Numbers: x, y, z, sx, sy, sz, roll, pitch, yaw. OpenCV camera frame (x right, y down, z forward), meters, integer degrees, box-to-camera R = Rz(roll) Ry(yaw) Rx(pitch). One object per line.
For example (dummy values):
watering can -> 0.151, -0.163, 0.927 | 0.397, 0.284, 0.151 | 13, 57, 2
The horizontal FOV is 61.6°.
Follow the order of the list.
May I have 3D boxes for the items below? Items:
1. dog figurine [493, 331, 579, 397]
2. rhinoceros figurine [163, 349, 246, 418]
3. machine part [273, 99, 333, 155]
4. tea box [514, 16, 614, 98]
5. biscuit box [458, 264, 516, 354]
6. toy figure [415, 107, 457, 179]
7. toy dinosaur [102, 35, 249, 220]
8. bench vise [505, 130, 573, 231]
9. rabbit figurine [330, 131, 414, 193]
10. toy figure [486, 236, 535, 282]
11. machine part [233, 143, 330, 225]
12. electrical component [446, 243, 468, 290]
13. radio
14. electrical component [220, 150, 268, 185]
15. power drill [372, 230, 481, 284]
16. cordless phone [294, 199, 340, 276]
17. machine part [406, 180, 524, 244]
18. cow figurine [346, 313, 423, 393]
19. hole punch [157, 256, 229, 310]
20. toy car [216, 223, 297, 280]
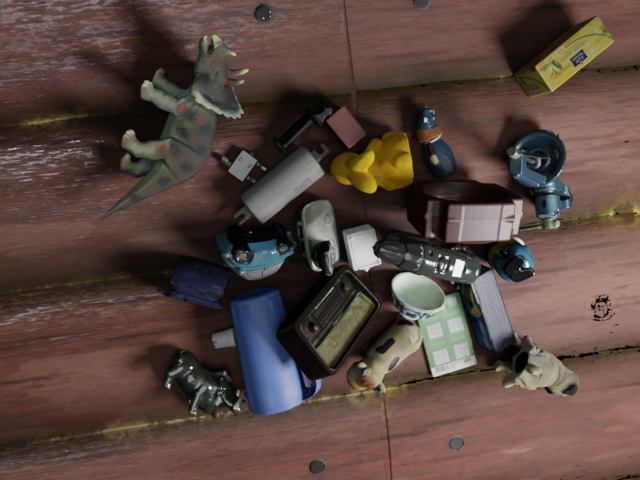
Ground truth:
dog figurine -> 0.509, 0.298, 1.187 | 0.191, 0.172, 0.121 | 25, 105, -2
rhinoceros figurine -> -0.246, 0.313, 1.151 | 0.190, 0.073, 0.112 | 42, 80, -8
machine part -> -0.035, -0.233, 1.105 | 0.139, 0.084, 0.039 | -39, 124, 11
tea box -> 0.511, -0.383, 1.133 | 0.169, 0.098, 0.068 | -40, 99, 1
biscuit box -> 0.365, 0.152, 1.182 | 0.063, 0.059, 0.202 | -29, 110, -14
toy figure -> 0.241, -0.205, 1.141 | 0.058, 0.064, 0.154 | -24, 100, 13
toy dinosaur -> -0.275, -0.200, 1.060 | 0.192, 0.131, 0.404 | 21, 100, -8
bench vise -> 0.446, -0.134, 1.118 | 0.240, 0.129, 0.223 | 10, 88, -48
rabbit figurine -> 0.103, -0.145, 1.103 | 0.173, 0.162, 0.121 | -4, 111, 11
toy figure -> 0.398, 0.040, 1.132 | 0.089, 0.180, 0.082 | -10, 102, 16
machine part -> -0.078, -0.113, 1.108 | 0.243, 0.079, 0.079 | -38, 100, -1
electrical component -> 0.303, 0.055, 1.190 | 0.078, 0.045, 0.102 | 25, 94, -8
radio -> 0.021, 0.160, 1.091 | 0.131, 0.229, 0.073 | 51, 134, -7
electrical component -> -0.160, -0.157, 1.121 | 0.094, 0.021, 0.063 | 35, 92, -9
power drill -> 0.193, 0.026, 1.095 | 0.232, 0.207, 0.086 | 13, 89, -11
cordless phone -> -0.002, -0.004, 1.078 | 0.089, 0.184, 0.146 | -8, 99, -1
machine part -> 0.288, -0.060, 1.093 | 0.201, 0.201, 0.087 | -1, 108, -7
cow figurine -> 0.140, 0.251, 1.156 | 0.195, 0.127, 0.085 | -40, 97, -3
hole punch -> -0.247, 0.088, 1.100 | 0.142, 0.116, 0.092 | 19, 87, -9
toy car -> -0.132, 0.029, 1.117 | 0.162, 0.109, 0.102 | -7, 122, -17
